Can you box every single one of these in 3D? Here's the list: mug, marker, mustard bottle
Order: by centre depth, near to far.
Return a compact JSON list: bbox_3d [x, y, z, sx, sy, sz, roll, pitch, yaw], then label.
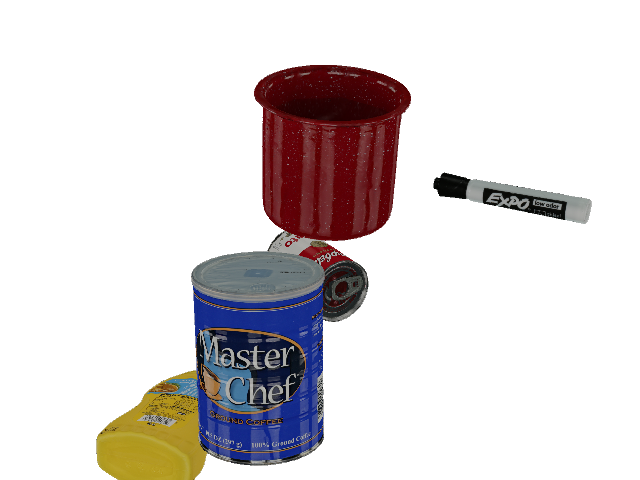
[{"bbox_3d":[0.013,-0.057,0.659,0.093,0.081,0.117,21,34,29],"label":"mug"},{"bbox_3d":[0.144,-0.033,0.813,0.121,0.020,0.020,13,5,24],"label":"marker"},{"bbox_3d":[-0.133,0.172,1.040,0.096,0.058,0.191,7,18,16],"label":"mustard bottle"}]

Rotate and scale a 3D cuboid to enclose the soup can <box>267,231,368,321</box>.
[{"bbox_3d":[-0.005,0.034,1.127,0.068,0.068,0.102,0,21,-34],"label":"soup can"}]

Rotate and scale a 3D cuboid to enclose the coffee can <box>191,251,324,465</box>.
[{"bbox_3d":[-0.048,0.090,0.841,0.103,0.140,0.103,0,17,0],"label":"coffee can"}]
